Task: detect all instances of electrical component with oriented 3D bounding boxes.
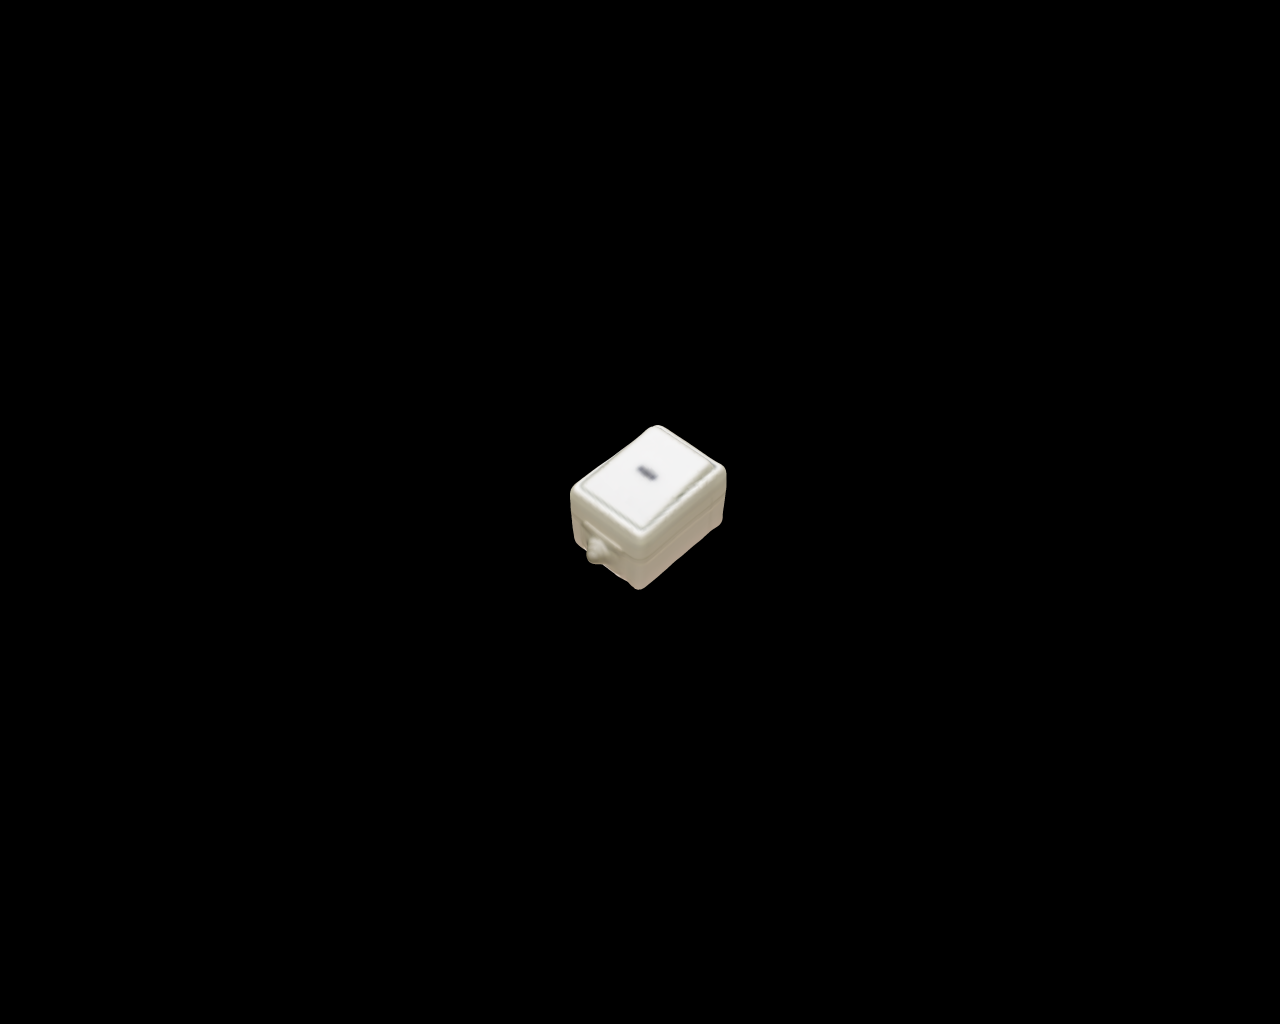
[{"bbox_3d":[0.001,-0.003,0.650,0.062,0.061,0.096,36,58,27],"label":"electrical component"}]
